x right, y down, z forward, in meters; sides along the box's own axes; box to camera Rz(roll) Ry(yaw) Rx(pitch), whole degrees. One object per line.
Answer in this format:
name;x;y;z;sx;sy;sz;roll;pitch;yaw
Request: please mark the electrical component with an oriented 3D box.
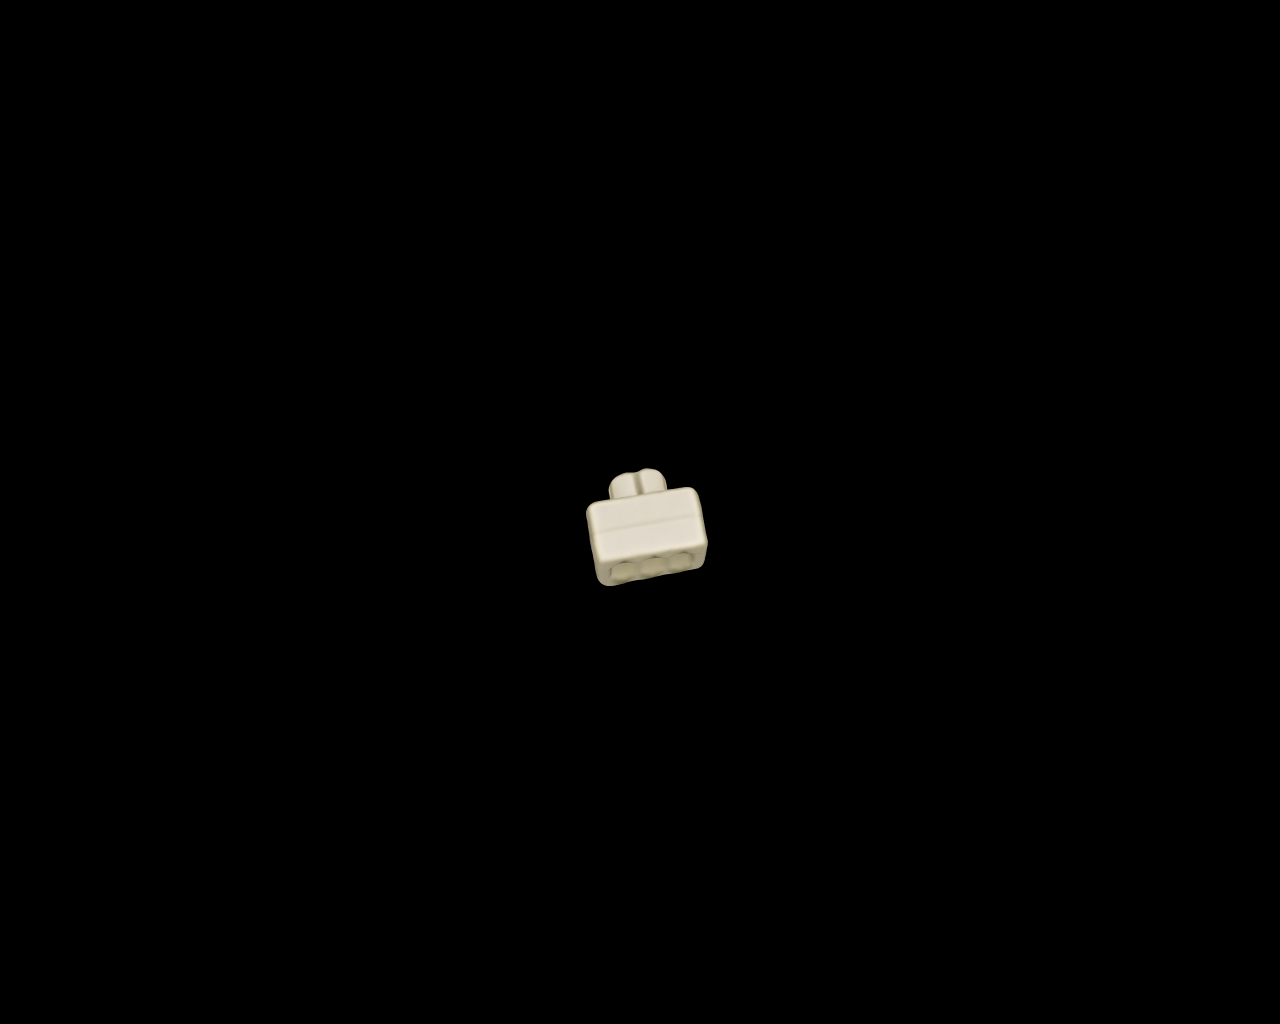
electrical component;0.001;-0.003;0.650;0.066;0.077;0.047;-10;-20;-3
